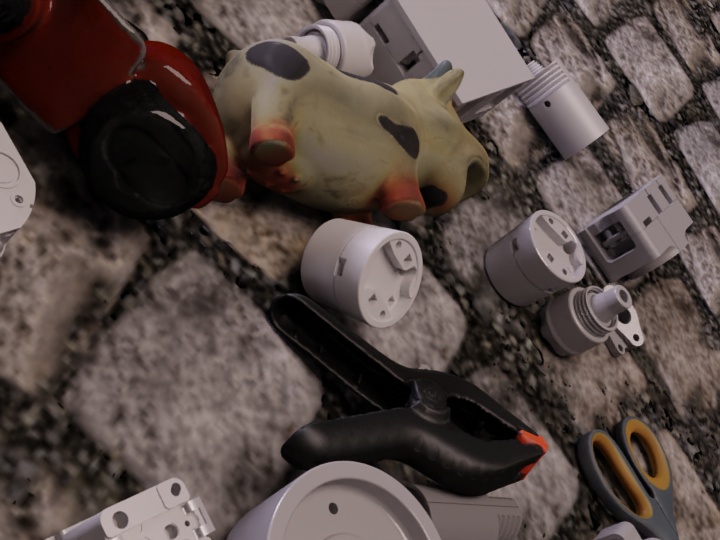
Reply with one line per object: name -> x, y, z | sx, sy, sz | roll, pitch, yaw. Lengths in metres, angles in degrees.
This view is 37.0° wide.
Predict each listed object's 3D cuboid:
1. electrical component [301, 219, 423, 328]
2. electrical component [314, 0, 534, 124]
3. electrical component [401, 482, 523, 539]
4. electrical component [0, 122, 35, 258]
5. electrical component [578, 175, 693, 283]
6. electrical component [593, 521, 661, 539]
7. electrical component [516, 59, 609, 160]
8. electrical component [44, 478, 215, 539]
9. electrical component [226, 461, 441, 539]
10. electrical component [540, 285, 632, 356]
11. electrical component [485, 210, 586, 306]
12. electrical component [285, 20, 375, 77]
electrical component -> 0.000, 0.000, 0.606 | 0.055, 0.047, 0.055 | -23, 121, -44
electrical component -> 0.030, -0.191, 0.772 | 0.105, 0.060, 0.186 | -27, 84, -50
electrical component -> 0.053, 0.139, 0.584 | 0.081, 0.043, 0.043 | 13, 55, -39
electrical component -> -0.184, -0.031, 0.460 | 0.080, 0.051, 0.080 | 25, 49, -31
electrical component -> 0.224, -0.030, 0.860 | 0.055, 0.050, 0.089 | 56, 40, 1
electrical component -> 0.160, 0.198, 0.638 | 0.057, 0.058, 0.078 | -24, 82, -52
electrical component -> 0.161, -0.135, 0.876 | 0.081, 0.043, 0.043 | 54, 40, -1
electrical component -> -0.096, 0.116, 0.438 | 0.081, 0.064, 0.042 | -19, 77, -49
electrical component -> -0.016, 0.149, 0.495 | 0.108, 0.060, 0.108 | 23, 52, -32
electrical component -> 0.159, 0.031, 0.746 | 0.043, 0.062, 0.043 | 25, 48, -32
electrical component -> 0.120, -0.006, 0.745 | 0.055, 0.047, 0.055 | 25, 49, -31
electrical component -> -0.023, -0.141, 0.699 | 0.062, 0.043, 0.043 | -7, 69, -45
